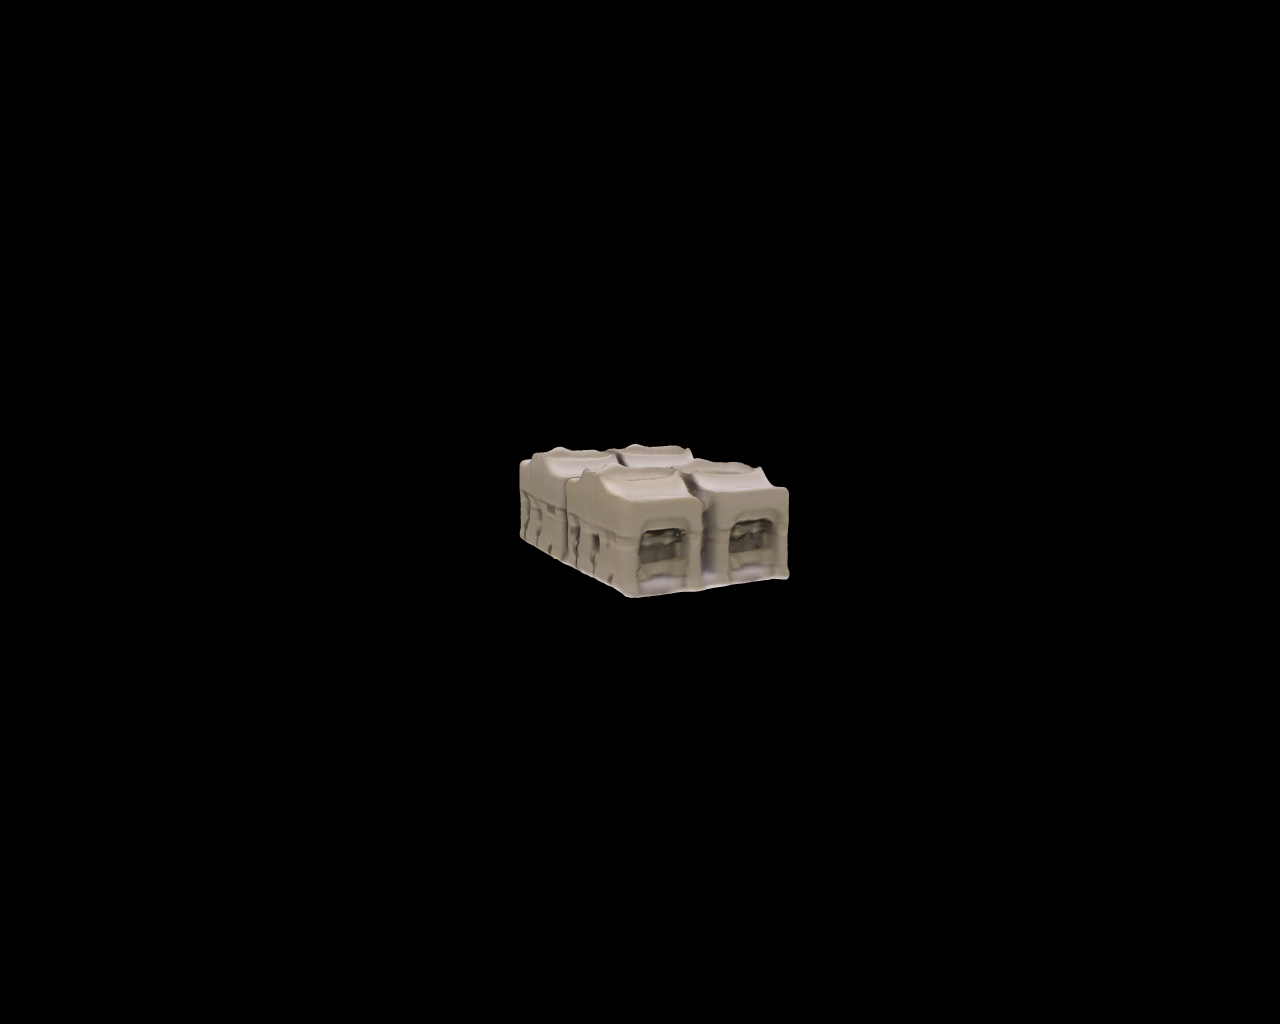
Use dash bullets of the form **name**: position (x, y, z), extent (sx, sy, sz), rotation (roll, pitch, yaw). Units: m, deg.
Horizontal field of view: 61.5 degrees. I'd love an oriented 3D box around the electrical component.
- **electrical component**: position (0.001, -0.003, 0.650), extent (0.105, 0.060, 0.186), rotation (-4, 10, -23)
